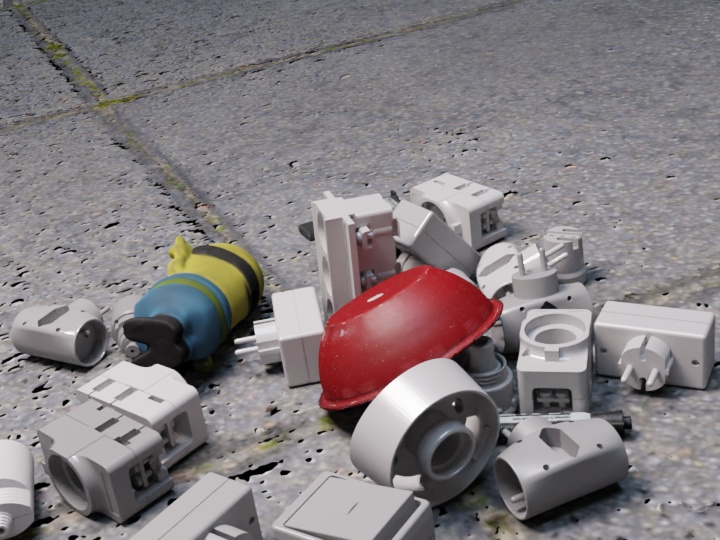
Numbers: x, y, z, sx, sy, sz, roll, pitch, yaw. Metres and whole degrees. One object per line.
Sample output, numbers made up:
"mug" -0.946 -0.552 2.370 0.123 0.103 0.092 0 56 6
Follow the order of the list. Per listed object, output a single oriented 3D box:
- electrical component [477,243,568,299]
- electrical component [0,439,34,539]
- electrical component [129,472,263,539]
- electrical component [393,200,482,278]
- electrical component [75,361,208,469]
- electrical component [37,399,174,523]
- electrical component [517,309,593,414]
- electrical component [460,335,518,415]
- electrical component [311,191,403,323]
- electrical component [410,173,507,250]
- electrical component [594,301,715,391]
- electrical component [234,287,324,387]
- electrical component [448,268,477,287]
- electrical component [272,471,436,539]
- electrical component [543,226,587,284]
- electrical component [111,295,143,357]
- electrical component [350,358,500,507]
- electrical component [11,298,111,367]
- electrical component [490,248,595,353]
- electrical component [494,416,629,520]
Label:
"electrical component" 0.145 0.002 0.936 0.079 0.043 0.077 -32 22 15
"electrical component" -0.252 0.159 0.757 0.043 0.043 0.081 -14 27 -11
"electrical component" -0.090 0.177 0.671 0.076 0.047 0.083 11 32 34
"electrical component" 0.055 -0.007 0.978 0.075 0.083 0.047 -56 39 -5
"electrical component" -0.164 0.109 0.824 0.089 0.050 0.056 14 34 37
"electrical component" -0.187 0.138 0.773 0.089 0.050 0.056 16 35 40
"electrical component" 0.148 0.068 0.809 0.050 0.055 0.089 0 27 15
"electrical component" 0.092 0.079 0.797 0.048 0.062 0.048 -6 28 3
"electrical component" 0.000 0.000 0.915 0.063 0.121 0.078 -12 26 -13
"electrical component" 0.095 -0.057 1.079 0.056 0.050 0.089 -24 31 -30
"electrical component" 0.216 0.065 0.805 0.083 0.047 0.075 6 30 27
"electrical component" -0.068 0.058 0.901 0.076 0.047 0.083 -10 26 -4
"electrical component" 0.089 0.024 0.940 0.035 0.035 0.061 -17 30 -17
"electrical component" -0.008 0.164 0.656 0.096 0.061 0.062 10 32 32
"electrical component" 0.183 -0.011 0.968 0.040 0.046 0.040 -7 27 3
"electrical component" -0.202 0.053 0.957 0.040 0.040 0.078 -11 26 -5
"electrical component" 0.043 0.108 0.720 0.099 0.099 0.064 -22 35 -26
"electrical component" -0.260 0.051 0.975 0.077 0.043 0.079 8 31 29
"electrical component" 0.145 0.022 0.877 0.077 0.079 0.043 -12 13 -8
"electrical component" 0.125 0.123 0.720 0.077 0.043 0.079 -17 27 -17
